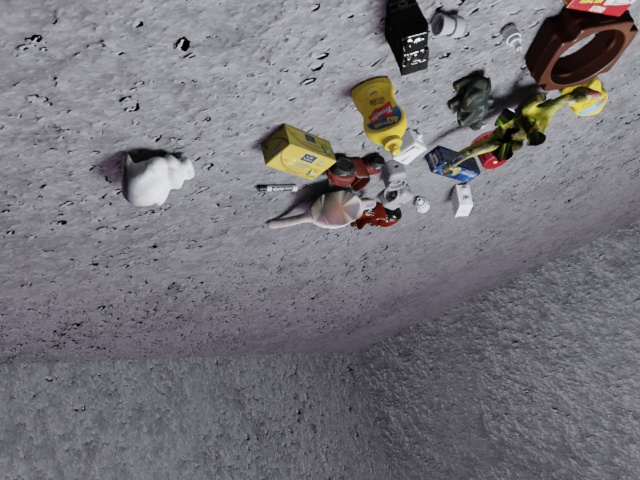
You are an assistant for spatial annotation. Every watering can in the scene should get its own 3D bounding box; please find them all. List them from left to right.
[{"bbox_3d":[0.005,-0.079,1.565,0.348,0.104,0.224,-12,179,-1],"label":"watering can"}]

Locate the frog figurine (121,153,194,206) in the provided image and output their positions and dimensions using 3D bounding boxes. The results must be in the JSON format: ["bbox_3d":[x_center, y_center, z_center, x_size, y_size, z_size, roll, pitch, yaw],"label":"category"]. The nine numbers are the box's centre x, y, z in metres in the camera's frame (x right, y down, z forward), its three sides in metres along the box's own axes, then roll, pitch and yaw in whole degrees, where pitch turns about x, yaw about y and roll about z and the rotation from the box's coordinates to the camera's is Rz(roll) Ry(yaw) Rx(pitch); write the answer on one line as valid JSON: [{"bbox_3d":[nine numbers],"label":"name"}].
[{"bbox_3d":[-0.378,-0.138,1.207,0.159,0.126,0.134,3,132,-12],"label":"frog figurine"}]

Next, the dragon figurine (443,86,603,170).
[{"bbox_3d":[0.540,-0.306,1.394,0.406,0.122,0.246,-23,-176,39],"label":"dragon figurine"}]
